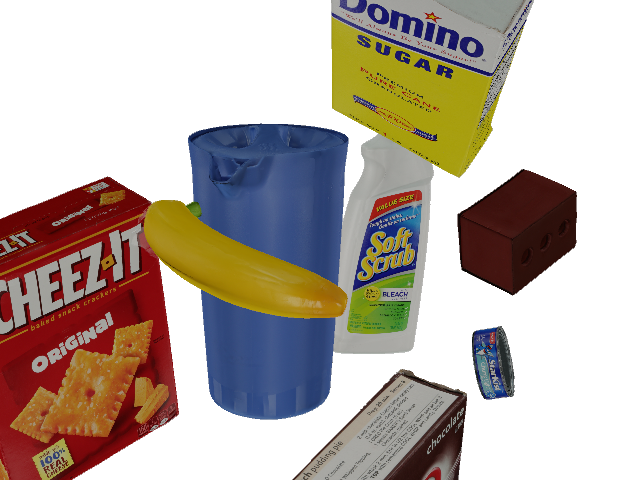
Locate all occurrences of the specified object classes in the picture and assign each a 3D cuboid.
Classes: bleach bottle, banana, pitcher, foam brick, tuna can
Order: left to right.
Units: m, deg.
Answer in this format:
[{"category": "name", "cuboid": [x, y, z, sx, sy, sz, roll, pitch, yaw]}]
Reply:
[{"category": "banana", "cuboid": [-0.064, 0.007, 0.688, 0.069, 0.037, 0.198, -16, 30, -30]}, {"category": "pitcher", "cuboid": [-0.039, 0.021, 0.925, 0.149, 0.243, 0.145, -6, 18, -21]}, {"category": "bleach bottle", "cuboid": [0.060, -0.009, 1.103, 0.102, 0.251, 0.068, 1, 18, -11]}, {"category": "tuna can", "cuboid": [0.208, 0.148, 1.284, 0.034, 0.086, 0.086, -11, -3, 17]}, {"category": "foam brick", "cuboid": [0.145, -0.007, 0.782, 0.078, 0.053, 0.051, -34, 42, -30]}]

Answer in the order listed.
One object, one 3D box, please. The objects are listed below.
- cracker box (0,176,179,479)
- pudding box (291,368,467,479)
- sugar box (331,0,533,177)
[{"category": "cracker box", "cuboid": [-0.201, 0.080, 0.837, 0.163, 0.214, 0.072, -27, 38, -36]}, {"category": "pudding box", "cuboid": [0.019, 0.122, 0.454, 0.039, 0.090, 0.113, 20, 37, 26]}, {"category": "sugar box", "cuboid": [0.053, -0.100, 0.561, 0.093, 0.048, 0.176, 29, -13, 11]}]
